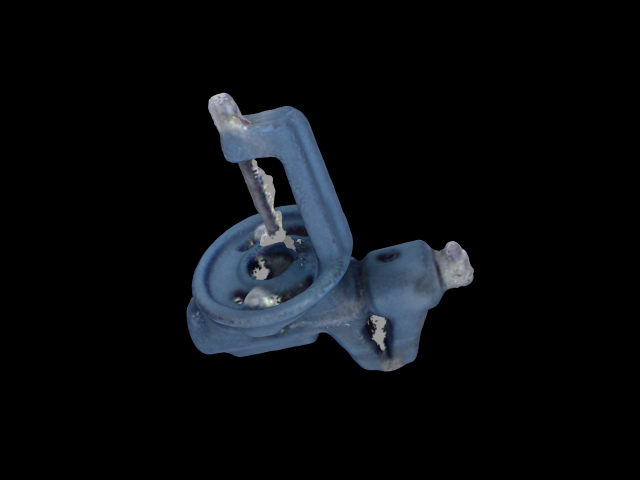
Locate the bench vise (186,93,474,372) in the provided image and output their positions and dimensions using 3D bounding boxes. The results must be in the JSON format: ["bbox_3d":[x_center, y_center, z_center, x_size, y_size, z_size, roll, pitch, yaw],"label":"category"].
[{"bbox_3d":[0.000,-0.006,0.409,0.208,0.220,0.121,-12,41,-14],"label":"bench vise"}]
